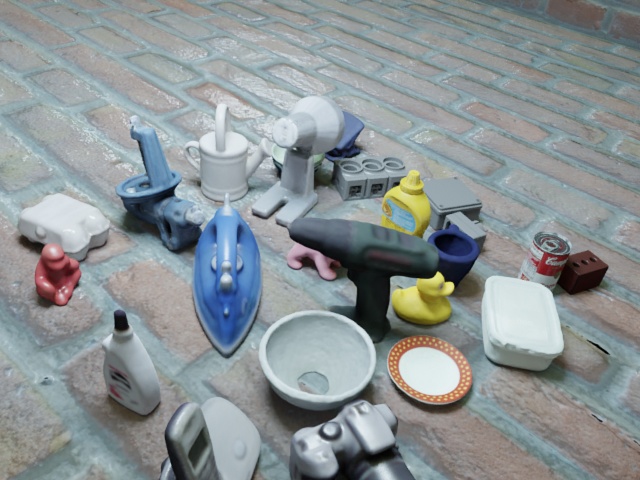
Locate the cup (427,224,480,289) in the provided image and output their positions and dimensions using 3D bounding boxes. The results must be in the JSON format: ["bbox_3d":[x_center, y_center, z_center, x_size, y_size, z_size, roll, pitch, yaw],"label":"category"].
[{"bbox_3d":[0.231,0.034,1.033,0.091,0.095,0.118,11,38,6],"label":"cup"}]

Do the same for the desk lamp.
[{"bbox_3d":[-0.042,-0.169,1.158,0.117,0.214,0.203,20,40,17],"label":"desk lamp"}]

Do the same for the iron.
[{"bbox_3d":[-0.149,0.044,0.925,0.119,0.141,0.258,-1,38,-9],"label":"iron"}]

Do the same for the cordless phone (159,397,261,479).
[{"bbox_3d":[-0.126,0.229,0.654,0.094,0.185,0.147,12,38,8],"label":"cordless phone"}]

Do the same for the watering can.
[{"bbox_3d":[-0.188,-0.185,1.173,0.173,0.194,0.100,-8,40,-18],"label":"watering can"}]

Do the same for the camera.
[{"bbox_3d":[0.052,0.275,0.690,0.143,0.101,0.136,-14,42,-25],"label":"camera"}]

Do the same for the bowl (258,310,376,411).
[{"bbox_3d":[-0.006,0.183,0.821,0.167,0.075,0.167,4,38,-3],"label":"bowl"}]

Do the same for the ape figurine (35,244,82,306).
[{"bbox_3d":[-0.425,0.047,0.921,0.076,0.092,0.078,33,45,30],"label":"ape figurine"}]

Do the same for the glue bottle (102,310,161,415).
[{"bbox_3d":[-0.251,0.153,0.743,0.078,0.173,0.037,20,40,17],"label":"glue bottle"}]

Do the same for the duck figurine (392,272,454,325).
[{"bbox_3d":[0.175,0.089,0.962,0.104,0.086,0.077,5,38,-2],"label":"duck figurine"}]

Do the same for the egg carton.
[{"bbox_3d":[-0.460,-0.024,1.027,0.150,0.069,0.107,20,40,17],"label":"egg carton"}]

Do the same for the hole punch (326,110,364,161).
[{"bbox_3d":[0.042,-0.251,1.377,0.108,0.091,0.101,33,45,30],"label":"hole punch"}]

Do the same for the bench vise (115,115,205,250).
[{"bbox_3d":[-0.280,-0.107,1.037,0.207,0.220,0.122,18,39,15],"label":"bench vise"}]

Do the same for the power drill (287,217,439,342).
[{"bbox_3d":[0.060,0.060,0.881,0.229,0.208,0.075,2,38,-5],"label":"power drill"}]

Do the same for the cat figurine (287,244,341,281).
[{"bbox_3d":[0.009,0.004,1.021,0.127,0.118,0.067,16,39,13],"label":"cat figurine"}]
